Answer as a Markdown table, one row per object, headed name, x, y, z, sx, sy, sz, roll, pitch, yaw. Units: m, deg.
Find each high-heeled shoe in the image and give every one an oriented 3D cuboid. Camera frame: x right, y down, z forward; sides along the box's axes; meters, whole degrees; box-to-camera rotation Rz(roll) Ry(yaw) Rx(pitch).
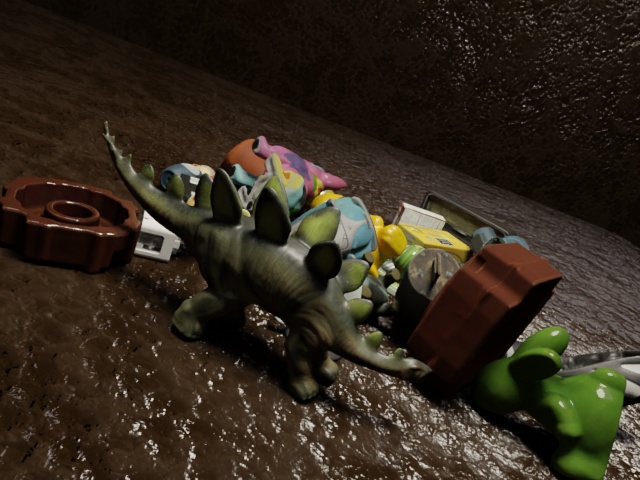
| name | x | y | z | sx | sy | sz | roll | pitch | yaw |
| --- | --- | --- | --- | --- | --- | --- | --- | --- | --- |
| high-heeled shoe | 0.371 | 0.170 | 0.814 | 0.249 | 0.145 | 0.086 | 34 | 21 | 25 |

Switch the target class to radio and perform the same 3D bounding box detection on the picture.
| name | x | y | z | sx | sy | sz | roll | pitch | yaw |
| --- | --- | --- | --- | --- | --- | --- | --- | --- | --- |
| radio | 0.343 | -0.016 | 1.309 | 0.230 | 0.131 | 0.073 | 35 | 22 | 30 |

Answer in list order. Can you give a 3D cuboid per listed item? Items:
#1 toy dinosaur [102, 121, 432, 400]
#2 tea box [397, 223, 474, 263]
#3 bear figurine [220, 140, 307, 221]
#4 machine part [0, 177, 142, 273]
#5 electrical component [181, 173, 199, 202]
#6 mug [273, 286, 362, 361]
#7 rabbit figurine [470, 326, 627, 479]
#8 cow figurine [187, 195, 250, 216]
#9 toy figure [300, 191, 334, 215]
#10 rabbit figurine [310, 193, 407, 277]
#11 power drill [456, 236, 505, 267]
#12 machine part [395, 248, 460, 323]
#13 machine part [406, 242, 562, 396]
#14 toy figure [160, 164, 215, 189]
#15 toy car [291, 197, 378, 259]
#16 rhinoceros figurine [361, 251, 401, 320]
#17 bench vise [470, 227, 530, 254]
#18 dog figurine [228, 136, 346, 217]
| name | x | y | z | sx | sy | sz | roll | pitch | yaw |
| --- | --- | --- | --- | --- | --- | --- | --- | --- | --- |
| toy dinosaur | -0.080 | 0.025 | 0.615 | 0.472 | 0.198 | 0.105 | 28 | 16 | 9 |
| tea box | 0.247 | 0.020 | 1.200 | 0.169 | 0.068 | 0.098 | 8 | 23 | -39 |
| bear figurine | -0.110 | -0.110 | 1.112 | 0.196 | 0.120 | 0.132 | 48 | -25 | -2 |
| machine part | -0.321 | -0.024 | 0.691 | 0.179 | 0.056 | 0.179 | 19 | 19 | -7 |
| electrical component | -0.197 | -0.064 | 0.938 | 0.115 | 0.058 | 0.134 | 19 | 19 | -17 |
| mug | 0.001 | 0.083 | 0.688 | 0.109 | 0.107 | 0.081 | 24 | 17 | -3 |
| rabbit figurine | 0.276 | 0.195 | 0.671 | 0.170 | 0.158 | 0.121 | 14 | 24 | 23 |
| cow figurine | -0.142 | -0.026 | 0.804 | 0.098 | 0.068 | 0.167 | 36 | -6 | 48 |
| toy figure | -0.021 | -0.102 | 1.193 | 0.082 | 0.089 | 0.180 | 9 | 24 | -15 |
| rabbit figurine | 0.048 | -0.026 | 0.945 | 0.173 | 0.122 | 0.162 | 40 | 9 | -32 |
| power drill | 0.285 | 0.066 | 0.981 | 0.232 | 0.086 | 0.207 | 38 | -23 | 7 |
| machine part | 0.160 | 0.074 | 0.820 | 0.079 | 0.079 | 0.243 | 26 | -16 | 8 |
| machine part | 0.220 | 0.102 | 0.729 | 0.087 | 0.201 | 0.201 | 44 | 27 | 29 |
| toy figure | -0.244 | -0.118 | 1.039 | 0.064 | 0.058 | 0.154 | 65 | 24 | 1 |
| toy car | -0.002 | -0.002 | 0.823 | 0.103 | 0.162 | 0.109 | 0 | 71 | -68 |
| rhinoceros figurine | 0.035 | 0.064 | 0.781 | 0.190 | 0.073 | 0.112 | 23 | -30 | -38 |
| bench vise | 0.422 | 0.077 | 1.149 | 0.240 | 0.128 | 0.224 | 15 | 34 | -29 |
| dog figurine | -0.041 | -0.091 | 0.974 | 0.219 | 0.108 | 0.192 | 17 | 32 | -42 |
